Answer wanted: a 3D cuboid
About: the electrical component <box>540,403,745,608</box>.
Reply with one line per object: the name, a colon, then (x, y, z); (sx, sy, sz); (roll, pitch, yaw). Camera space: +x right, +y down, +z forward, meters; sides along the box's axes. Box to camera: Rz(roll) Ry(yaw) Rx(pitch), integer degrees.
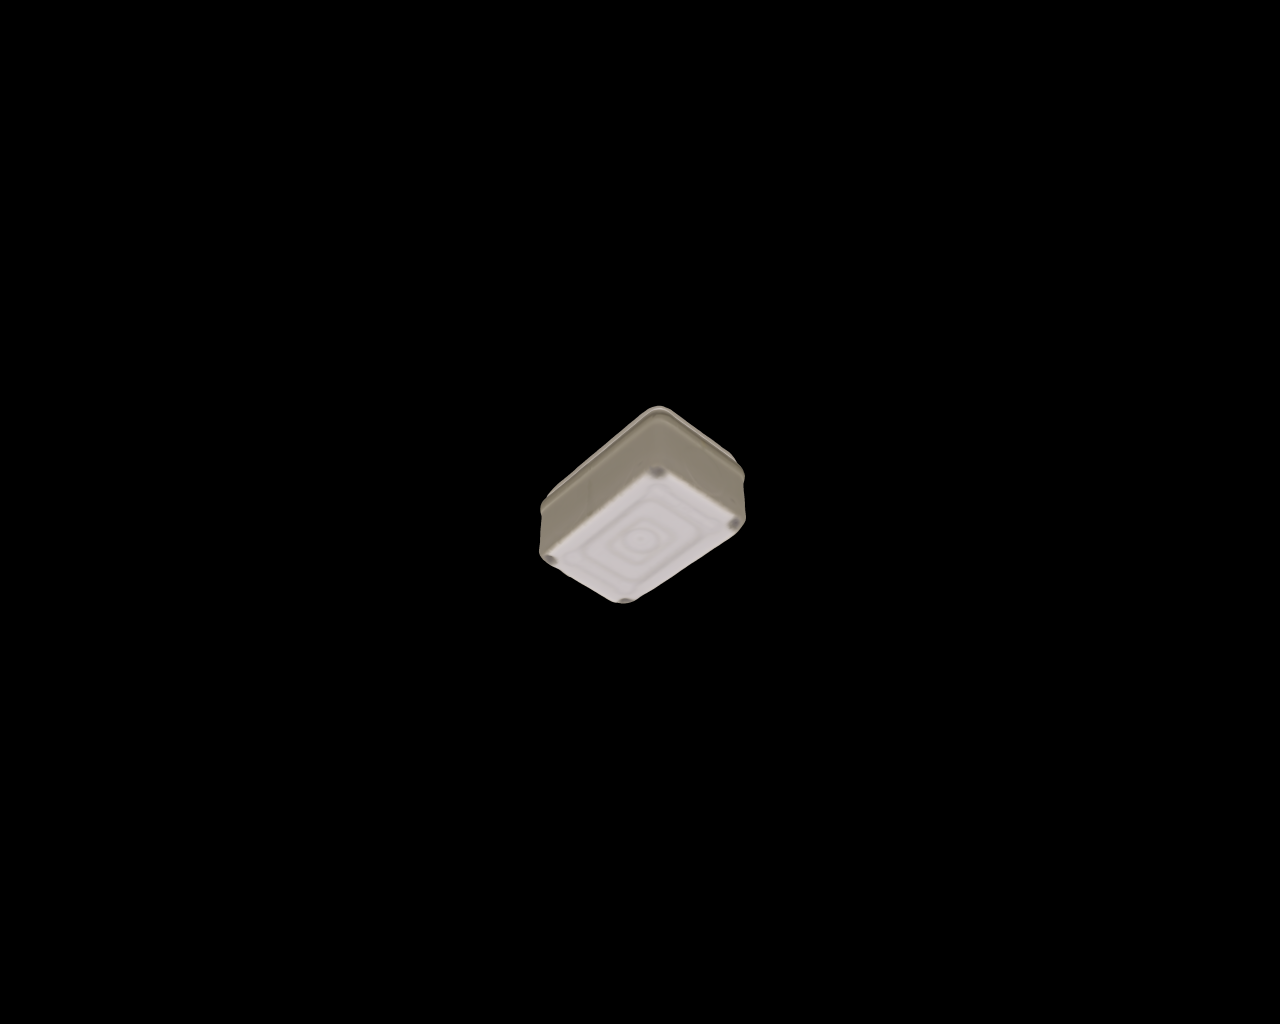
electrical component: (0.001, -0.003, 0.650); (0.078, 0.057, 0.113); (33, -54, -29)
